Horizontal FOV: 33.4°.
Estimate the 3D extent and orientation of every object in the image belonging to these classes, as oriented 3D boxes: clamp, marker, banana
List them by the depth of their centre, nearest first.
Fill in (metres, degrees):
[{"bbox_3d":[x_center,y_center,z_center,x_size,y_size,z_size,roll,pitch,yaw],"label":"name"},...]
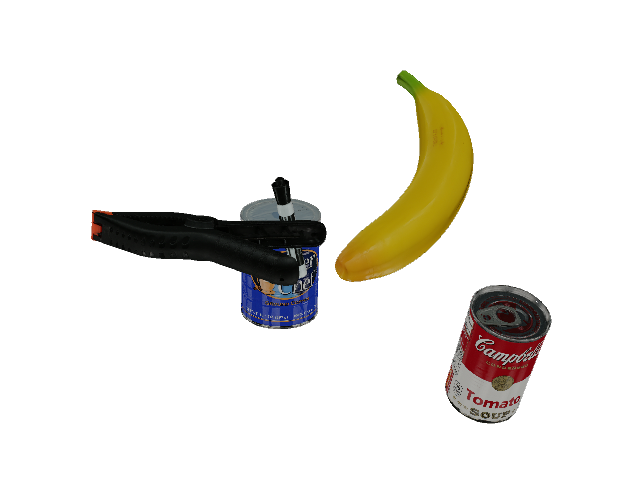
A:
[{"bbox_3d":[0.065,-0.038,0.717,0.069,0.197,0.037,13,-42,7],"label":"banana"},{"bbox_3d":[-0.101,0.001,0.933,0.210,0.036,0.164,6,12,1],"label":"clamp"},{"bbox_3d":[-0.034,-0.014,1.163,0.020,0.121,0.020,-8,29,5],"label":"marker"}]

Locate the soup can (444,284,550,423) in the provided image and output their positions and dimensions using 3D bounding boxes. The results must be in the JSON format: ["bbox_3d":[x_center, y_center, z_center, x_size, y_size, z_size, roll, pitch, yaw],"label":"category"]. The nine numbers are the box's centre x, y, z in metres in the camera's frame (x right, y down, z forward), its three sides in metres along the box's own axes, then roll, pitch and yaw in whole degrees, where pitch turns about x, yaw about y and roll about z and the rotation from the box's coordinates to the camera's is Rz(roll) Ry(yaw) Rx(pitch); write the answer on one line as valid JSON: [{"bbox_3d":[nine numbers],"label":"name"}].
[{"bbox_3d":[0.149,0.098,0.911,0.068,0.102,0.068,7,38,-5],"label":"soup can"}]

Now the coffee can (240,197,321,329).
[{"bbox_3d":[-0.052,0.029,1.378,0.103,0.140,0.103,1,25,-1],"label":"coffee can"}]
